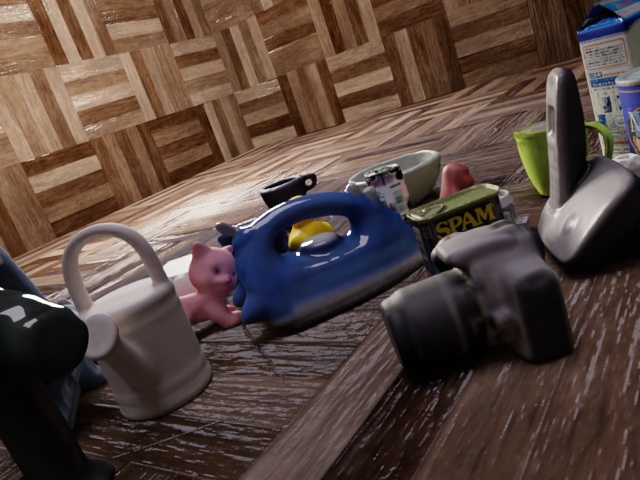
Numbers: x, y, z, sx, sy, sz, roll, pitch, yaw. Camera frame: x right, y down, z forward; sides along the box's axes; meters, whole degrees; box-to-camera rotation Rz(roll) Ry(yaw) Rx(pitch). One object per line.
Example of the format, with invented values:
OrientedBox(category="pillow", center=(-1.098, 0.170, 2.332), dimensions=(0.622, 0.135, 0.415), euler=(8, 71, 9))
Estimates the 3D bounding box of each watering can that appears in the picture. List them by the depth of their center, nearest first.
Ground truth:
OrientedBox(category="watering can", center=(-0.189, 0.076, 0.577), dimensions=(0.101, 0.194, 0.172), euler=(-25, 16, -19))

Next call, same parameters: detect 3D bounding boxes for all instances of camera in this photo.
OrientedBox(category="camera", center=(0.118, 0.044, 0.487), dimensions=(0.137, 0.101, 0.143), euler=(-20, 15, 0))

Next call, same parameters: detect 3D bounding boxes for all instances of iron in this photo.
OrientedBox(category="iron", center=(0.006, 0.002, 0.693), dimensions=(0.258, 0.141, 0.118), euler=(-23, 15, -12))

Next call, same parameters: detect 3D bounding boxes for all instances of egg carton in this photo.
OrientedBox(category="egg carton", center=(-0.196, 0.069, 0.854), dimensions=(0.107, 0.069, 0.150), euler=(-16, 15, 13))

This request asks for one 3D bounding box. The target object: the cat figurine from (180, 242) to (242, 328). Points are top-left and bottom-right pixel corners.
OrientedBox(category="cat figurine", center=(-0.152, 0.060, 0.734), dimensions=(0.128, 0.118, 0.067), euler=(-26, 16, -23))

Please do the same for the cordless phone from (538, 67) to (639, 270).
OrientedBox(category="cordless phone", center=(0.256, -0.075, 0.569), dimensions=(0.094, 0.185, 0.147), euler=(-17, 15, 10))

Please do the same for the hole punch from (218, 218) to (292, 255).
OrientedBox(category="hole punch", center=(-0.105, 0.005, 0.922), dimensions=(0.108, 0.091, 0.101), euler=(-20, 15, -3))

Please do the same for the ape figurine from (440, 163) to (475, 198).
OrientedBox(category="ape figurine", center=(0.192, -0.061, 0.779), dimensions=(0.076, 0.092, 0.078), euler=(-15, 16, 17))

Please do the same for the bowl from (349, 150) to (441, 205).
OrientedBox(category="bowl", center=(0.139, -0.096, 1.005), dimensions=(0.167, 0.075, 0.167), euler=(-18, 15, 5))

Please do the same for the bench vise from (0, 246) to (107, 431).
OrientedBox(category="bench vise", center=(-0.324, 0.096, 0.627), dimensions=(0.122, 0.220, 0.206), euler=(-25, 16, -20))

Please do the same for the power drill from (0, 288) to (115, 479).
OrientedBox(category="power drill", center=(-0.263, 0.127, 0.462), dimensions=(0.229, 0.208, 0.076), euler=(-12, 17, 28))

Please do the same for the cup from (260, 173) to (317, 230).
OrientedBox(category="cup", center=(-0.050, -0.075, 1.126), dimensions=(0.118, 0.095, 0.091), euler=(-24, 16, -16))

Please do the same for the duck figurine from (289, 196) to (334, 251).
OrientedBox(category="duck figurine", center=(-0.025, -0.032, 0.962), dimensions=(0.078, 0.086, 0.104), euler=(-26, 17, -24))
